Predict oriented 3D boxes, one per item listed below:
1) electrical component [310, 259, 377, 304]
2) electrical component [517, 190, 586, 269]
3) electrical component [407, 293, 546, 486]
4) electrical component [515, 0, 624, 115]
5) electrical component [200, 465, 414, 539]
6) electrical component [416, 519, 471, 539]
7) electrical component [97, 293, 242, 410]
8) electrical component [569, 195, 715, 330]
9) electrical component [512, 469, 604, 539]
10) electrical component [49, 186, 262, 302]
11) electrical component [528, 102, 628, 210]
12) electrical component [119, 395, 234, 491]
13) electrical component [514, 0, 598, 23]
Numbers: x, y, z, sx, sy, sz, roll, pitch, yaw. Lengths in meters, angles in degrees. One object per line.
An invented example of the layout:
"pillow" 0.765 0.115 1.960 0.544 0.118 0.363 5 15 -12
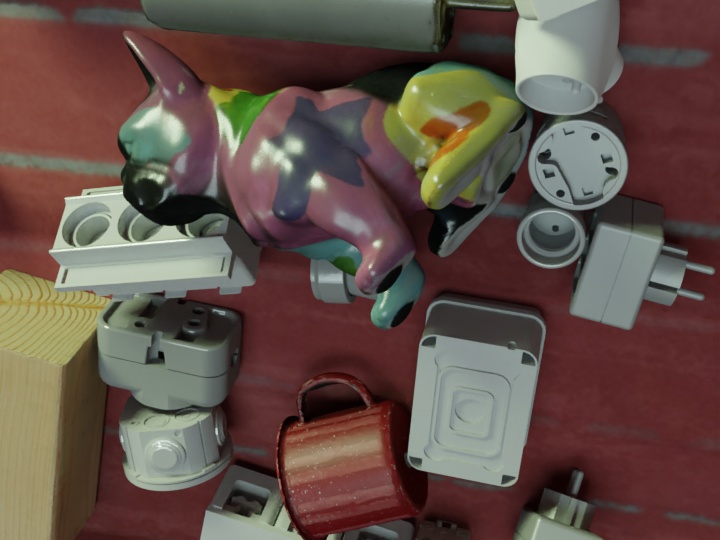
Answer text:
"electrical component" 0.000 0.000 0.698 0.055 0.045 0.045 1 119 14
"electrical component" 0.117 -0.029 0.650 0.040 0.046 0.040 6 120 11
"electrical component" 0.077 0.078 0.714 0.078 0.057 0.113 10 121 9
"electrical component" 0.120 -0.120 0.587 0.043 0.077 0.079 1 159 33
"electrical component" -0.043 0.217 0.821 0.150 0.061 0.089 17 122 5
"electrical component" 0.057 0.222 0.794 0.042 0.081 0.063 12 99 8
"electrical component" -0.134 0.058 0.760 0.095 0.053 0.059 11 121 8
"electrical component" 0.173 -0.001 0.650 0.077 0.047 0.065 15 121 6
"electrical component" 0.141 0.175 0.748 0.047 0.083 0.075 19 83 4
"electrical component" -0.130 -0.017 0.707 0.121 0.078 0.063 -4 146 17
"electrical component" 0.127 -0.069 0.623 0.055 0.047 0.055 6 120 11
"electrical component" -0.135 0.120 0.780 0.080 0.080 0.051 0 114 15
"electrical component" 0.138 -0.188 0.517 0.150 0.061 0.089 -21 103 4
